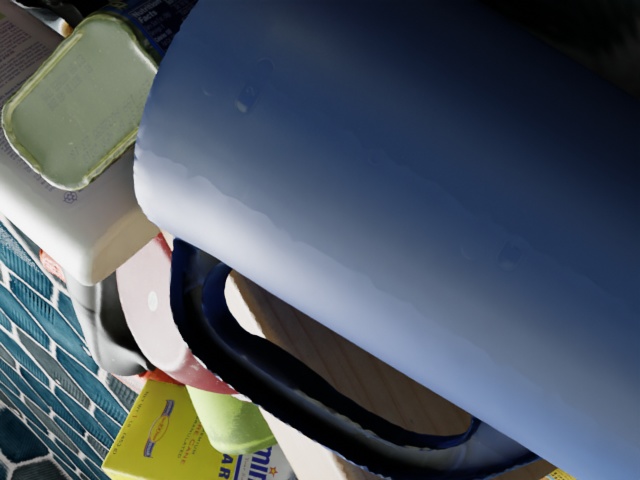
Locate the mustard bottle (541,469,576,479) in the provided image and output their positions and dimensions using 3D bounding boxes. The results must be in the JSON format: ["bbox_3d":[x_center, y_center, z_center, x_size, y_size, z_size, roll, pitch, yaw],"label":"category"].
[{"bbox_3d":[0.113,0.086,0.507,0.096,0.058,0.192,44,157,8],"label":"mustard bottle"}]

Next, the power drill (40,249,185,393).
[{"bbox_3d":[-0.157,0.081,0.960,0.185,0.057,0.188,32,152,23],"label":"power drill"}]

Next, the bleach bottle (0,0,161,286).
[{"bbox_3d":[-0.181,-0.093,0.582,0.251,0.102,0.068,43,154,7],"label":"bleach bottle"}]

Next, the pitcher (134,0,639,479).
[{"bbox_3d":[0.062,0.009,0.365,0.243,0.144,0.149,34,152,18],"label":"pitcher"}]

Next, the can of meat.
[{"bbox_3d":[-0.086,-0.075,0.487,0.102,0.083,0.057,-35,101,37],"label":"can of meat"}]

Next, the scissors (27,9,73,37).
[{"bbox_3d":[-0.169,-0.124,0.679,0.202,0.016,0.096,24,145,40],"label":"scissors"}]

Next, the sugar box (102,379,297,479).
[{"bbox_3d":[-0.087,0.178,0.892,0.176,0.093,0.048,5,146,31],"label":"sugar box"}]

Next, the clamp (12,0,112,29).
[{"bbox_3d":[-0.138,-0.140,0.573,0.171,0.039,0.120,39,159,14],"label":"clamp"}]

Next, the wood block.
[{"bbox_3d":[0.008,0.037,0.485,0.206,0.090,0.091,59,162,13],"label":"wood block"}]

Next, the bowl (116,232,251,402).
[{"bbox_3d":[-0.079,0.029,0.650,0.162,0.055,0.162,26,123,48],"label":"bowl"}]
